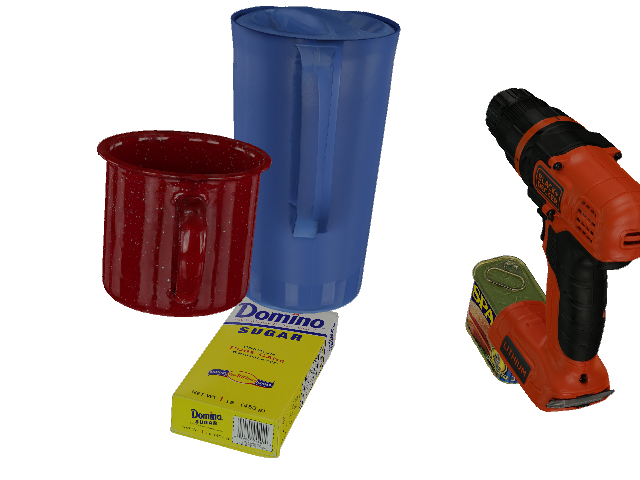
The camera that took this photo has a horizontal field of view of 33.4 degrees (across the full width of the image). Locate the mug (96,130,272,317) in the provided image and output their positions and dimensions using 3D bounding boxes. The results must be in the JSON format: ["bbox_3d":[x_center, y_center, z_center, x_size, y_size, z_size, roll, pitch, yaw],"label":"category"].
[{"bbox_3d":[-0.074,-0.006,0.572,0.093,0.081,0.117,1,19,-15],"label":"mug"}]

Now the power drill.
[{"bbox_3d":[0.156,0.007,0.727,0.057,0.188,0.184,-10,34,-12],"label":"power drill"}]

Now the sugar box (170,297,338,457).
[{"bbox_3d":[-0.052,0.109,0.917,0.093,0.048,0.176,13,31,11],"label":"sugar box"}]

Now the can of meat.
[{"bbox_3d":[0.187,0.081,1.065,0.057,0.102,0.084,-14,-41,-14],"label":"can of meat"}]

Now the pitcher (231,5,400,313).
[{"bbox_3d":[-0.011,-0.063,0.870,0.145,0.243,0.148,22,28,37],"label":"pitcher"}]
